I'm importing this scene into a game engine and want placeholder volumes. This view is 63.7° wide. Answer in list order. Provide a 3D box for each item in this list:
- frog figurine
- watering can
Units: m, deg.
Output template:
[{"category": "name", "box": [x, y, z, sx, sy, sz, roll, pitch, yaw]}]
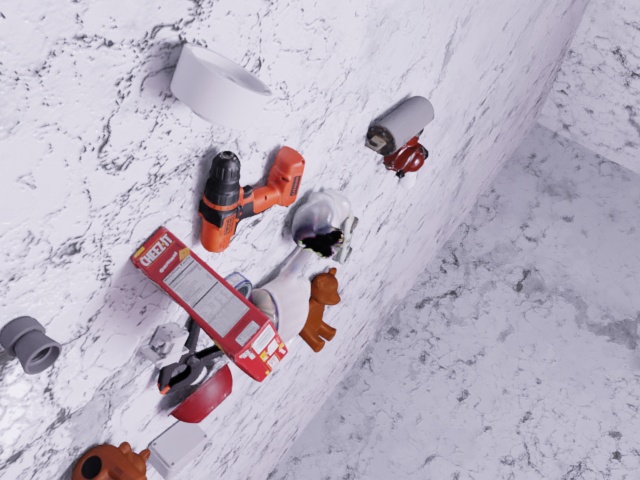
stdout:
[{"category": "frog figurine", "box": [0.003, -0.054, 1.076, 0.134, 0.122, 0.163, 79, 12, -51]}, {"category": "watering can", "box": [-0.082, 0.123, 1.130, 0.225, 0.104, 0.344, -10, 117, -62]}]
